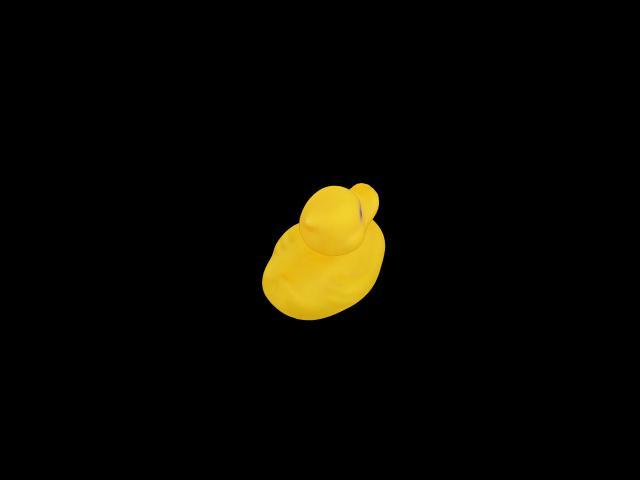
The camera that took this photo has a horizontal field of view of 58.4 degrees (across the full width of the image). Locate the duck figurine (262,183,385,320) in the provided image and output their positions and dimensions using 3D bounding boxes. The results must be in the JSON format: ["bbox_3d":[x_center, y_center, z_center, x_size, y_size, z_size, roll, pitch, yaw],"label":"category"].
[{"bbox_3d":[0.004,0.001,0.400,0.105,0.086,0.077,-39,65,-22],"label":"duck figurine"}]
